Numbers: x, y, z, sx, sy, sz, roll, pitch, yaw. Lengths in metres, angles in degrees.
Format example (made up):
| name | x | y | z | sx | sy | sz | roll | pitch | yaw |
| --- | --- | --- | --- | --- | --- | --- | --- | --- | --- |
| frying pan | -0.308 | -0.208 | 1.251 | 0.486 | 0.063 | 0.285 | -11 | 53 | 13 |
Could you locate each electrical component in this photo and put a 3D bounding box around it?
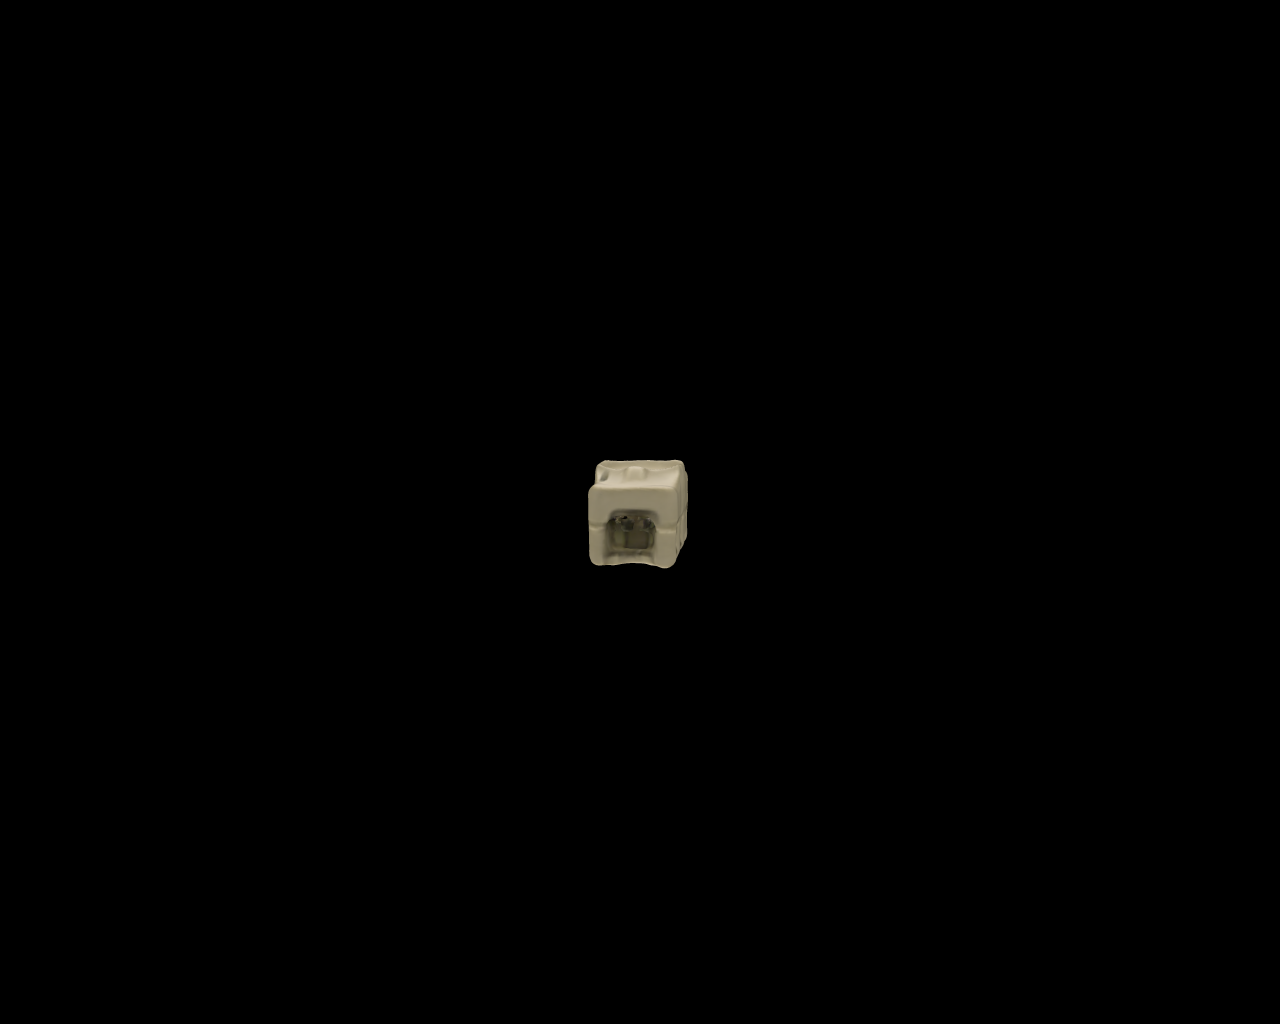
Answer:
| name | x | y | z | sx | sy | sz | roll | pitch | yaw |
| --- | --- | --- | --- | --- | --- | --- | --- | --- | --- |
| electrical component | 0.001 | -0.003 | 0.650 | 0.050 | 0.055 | 0.089 | 1 | 9 | 7 |
